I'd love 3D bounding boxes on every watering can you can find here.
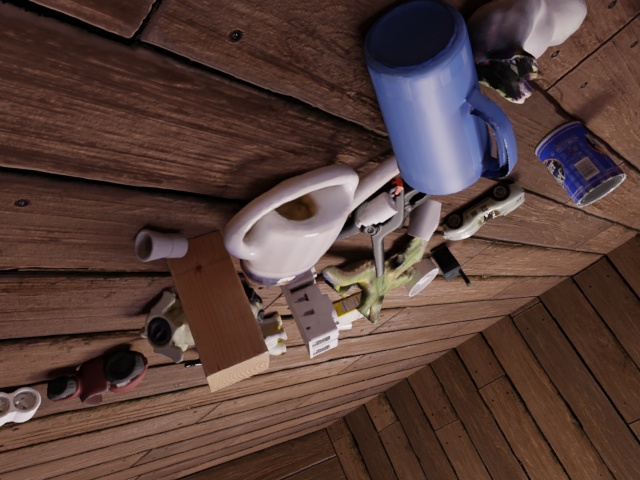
[{"bbox_3d":[0.002,-0.039,0.785,0.351,0.105,0.219,-22,157,-34],"label":"watering can"}]

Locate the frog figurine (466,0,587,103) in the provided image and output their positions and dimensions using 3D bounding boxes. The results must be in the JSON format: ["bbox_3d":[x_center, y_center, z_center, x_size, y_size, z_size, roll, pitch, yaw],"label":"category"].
[{"bbox_3d":[0.245,-0.263,0.622,0.135,0.123,0.160,36,78,-53],"label":"frog figurine"}]

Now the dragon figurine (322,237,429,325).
[{"bbox_3d":[0.141,0.055,1.143,0.243,0.123,0.404,-44,157,-4],"label":"dragon figurine"}]
